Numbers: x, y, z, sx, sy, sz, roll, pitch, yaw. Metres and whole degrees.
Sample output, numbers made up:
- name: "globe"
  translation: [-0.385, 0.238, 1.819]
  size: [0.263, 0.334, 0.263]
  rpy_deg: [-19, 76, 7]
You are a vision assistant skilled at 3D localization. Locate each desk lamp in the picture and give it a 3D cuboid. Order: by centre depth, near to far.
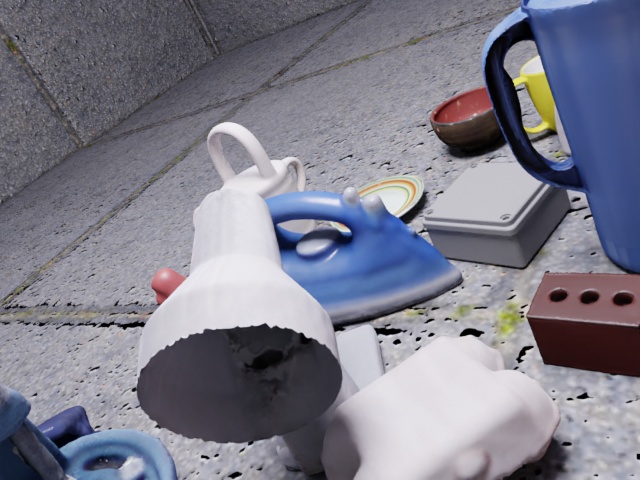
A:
- name: "desk lamp"
  translation: [-0.033, 0.076, 0.422]
  size: [0.118, 0.214, 0.203]
  rpy_deg: [-23, 27, 10]

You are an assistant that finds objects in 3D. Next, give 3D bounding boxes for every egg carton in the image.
- name: "egg carton"
  translation: [0.077, 0.132, 0.383]
  size: [0.150, 0.069, 0.107]
  rpy_deg: [-32, 27, -10]

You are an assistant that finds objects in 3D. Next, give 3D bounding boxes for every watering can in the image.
- name: "watering can"
  translation: [-0.084, -0.057, 0.733]
  size: [0.100, 0.194, 0.173]
  rpy_deg: [-12, 30, 28]

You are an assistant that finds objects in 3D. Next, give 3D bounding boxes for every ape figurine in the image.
- name: "ape figurine"
  translation: [-0.170, 0.072, 0.695]
  size: [0.076, 0.092, 0.078]
  rpy_deg: [-12, 30, 28]

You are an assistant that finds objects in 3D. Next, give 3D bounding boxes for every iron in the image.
- name: "iron"
  translation: [0.006, 0.002, 0.602]
  size: [0.257, 0.142, 0.119]
  rpy_deg: [-10, 31, 31]

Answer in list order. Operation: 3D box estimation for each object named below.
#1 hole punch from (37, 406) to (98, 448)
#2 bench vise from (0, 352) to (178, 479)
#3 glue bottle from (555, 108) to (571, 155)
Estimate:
- name: "hole punch"
  translation: [-0.272, 0.209, 0.545]
  size: [0.109, 0.091, 0.100]
  rpy_deg: [-34, 27, -12]
- name: "bench vise"
  translation: [-0.194, 0.176, 0.387]
  size: [0.207, 0.220, 0.121]
  rpy_deg: [-17, 28, 20]
- name: "glue bottle"
  translation: [0.286, -0.174, 0.621]
  size: [0.077, 0.173, 0.037]
  rpy_deg: [5, 41, 47]
